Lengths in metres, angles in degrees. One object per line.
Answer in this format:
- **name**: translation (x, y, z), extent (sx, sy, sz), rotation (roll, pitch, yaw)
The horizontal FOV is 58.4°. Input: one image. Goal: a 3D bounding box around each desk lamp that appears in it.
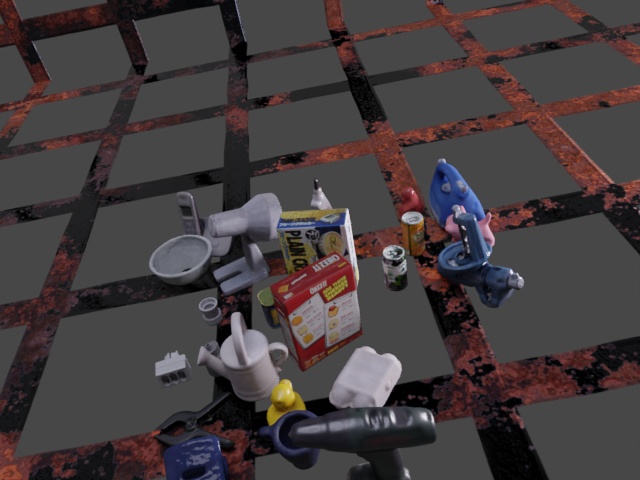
- **desk lamp**: translation (-0.182, 0.003, 1.423), extent (0.203, 0.214, 0.117), rotation (-25, 41, -16)

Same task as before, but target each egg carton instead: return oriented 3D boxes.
- **egg carton**: translation (0.092, 0.281, 1.128), extent (0.107, 0.069, 0.150), rotation (13, 45, 28)

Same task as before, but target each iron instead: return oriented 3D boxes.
- **iron**: translation (0.346, -0.142, 1.528), extent (0.118, 0.142, 0.258), rotation (-14, 39, -3)

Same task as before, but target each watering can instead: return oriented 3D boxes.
- **watering can**: translation (-0.157, 0.231, 1.151), extent (0.173, 0.194, 0.100), rotation (-24, 40, -15)

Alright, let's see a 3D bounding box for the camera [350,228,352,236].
- **camera**: translation (0.013, 0.005, 1.462), extent (0.136, 0.101, 0.143), rotation (-7, 39, 5)

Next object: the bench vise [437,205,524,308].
- **bench vise**: translation (0.352, 0.027, 1.255), extent (0.206, 0.220, 0.122), rotation (14, 45, 28)

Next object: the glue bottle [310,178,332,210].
- **glue bottle**: translation (0.001, -0.089, 1.524), extent (0.037, 0.173, 0.078), rotation (10, 44, 25)

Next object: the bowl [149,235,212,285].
- **bowl**: translation (-0.355, 0.065, 1.501), extent (0.167, 0.075, 0.167), rotation (-7, 39, 6)

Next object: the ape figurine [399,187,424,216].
- **ape figurine**: translation (0.241, -0.104, 1.547), extent (0.076, 0.092, 0.078), rotation (13, 45, 28)

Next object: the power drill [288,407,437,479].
- **power drill**: translation (0.078, 0.348, 0.937), extent (0.229, 0.209, 0.075), rotation (-12, 39, -1)

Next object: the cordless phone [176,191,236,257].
- **cordless phone**: translation (-0.310, -0.046, 1.537), extent (0.147, 0.185, 0.094), rotation (2, 41, 17)

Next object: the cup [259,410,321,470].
- **cup**: translation (-0.047, 0.370, 1.033), extent (0.117, 0.095, 0.091), rotation (-1, 40, 13)

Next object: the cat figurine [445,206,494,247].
- **cat figurine**: translation (0.363, -0.033, 1.408), extent (0.128, 0.118, 0.067), rotation (-13, 39, -2)

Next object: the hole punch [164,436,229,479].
- **hole punch**: translation (-0.216, 0.417, 1.019), extent (0.108, 0.091, 0.101), rotation (-15, 39, -4)

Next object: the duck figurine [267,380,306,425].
- **duck figurine**: translation (-0.070, 0.321, 1.107), extent (0.077, 0.086, 0.104), rotation (-3, 39, 11)
